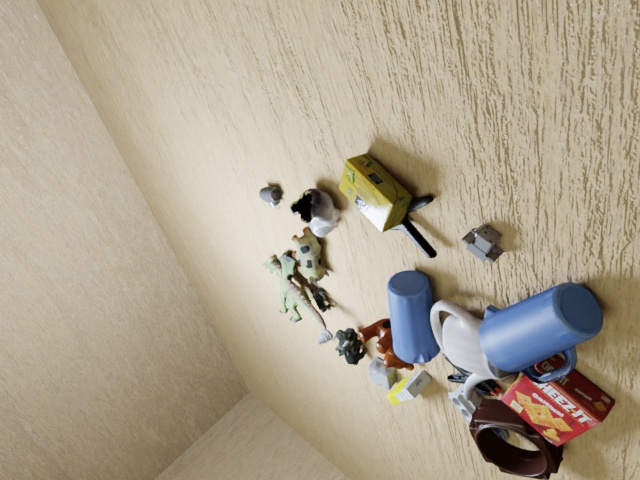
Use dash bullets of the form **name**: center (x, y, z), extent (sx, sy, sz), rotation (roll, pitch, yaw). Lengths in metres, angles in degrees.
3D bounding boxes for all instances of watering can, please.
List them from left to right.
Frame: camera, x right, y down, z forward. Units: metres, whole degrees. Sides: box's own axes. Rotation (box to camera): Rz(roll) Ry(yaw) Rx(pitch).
- **watering can**: center (0.392, 0.293, 1.274), extent (0.224, 0.105, 0.342), rotation (7, 129, 53)

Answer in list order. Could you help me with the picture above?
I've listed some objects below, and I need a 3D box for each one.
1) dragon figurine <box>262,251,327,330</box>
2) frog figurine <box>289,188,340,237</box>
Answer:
- **dragon figurine**: center (-0.101, 0.162, 1.900), extent (0.413, 0.123, 0.239), rotation (21, 131, 56)
- **frog figurine**: center (0.005, -0.075, 1.484), extent (0.137, 0.124, 0.158), rotation (7, 166, 44)
